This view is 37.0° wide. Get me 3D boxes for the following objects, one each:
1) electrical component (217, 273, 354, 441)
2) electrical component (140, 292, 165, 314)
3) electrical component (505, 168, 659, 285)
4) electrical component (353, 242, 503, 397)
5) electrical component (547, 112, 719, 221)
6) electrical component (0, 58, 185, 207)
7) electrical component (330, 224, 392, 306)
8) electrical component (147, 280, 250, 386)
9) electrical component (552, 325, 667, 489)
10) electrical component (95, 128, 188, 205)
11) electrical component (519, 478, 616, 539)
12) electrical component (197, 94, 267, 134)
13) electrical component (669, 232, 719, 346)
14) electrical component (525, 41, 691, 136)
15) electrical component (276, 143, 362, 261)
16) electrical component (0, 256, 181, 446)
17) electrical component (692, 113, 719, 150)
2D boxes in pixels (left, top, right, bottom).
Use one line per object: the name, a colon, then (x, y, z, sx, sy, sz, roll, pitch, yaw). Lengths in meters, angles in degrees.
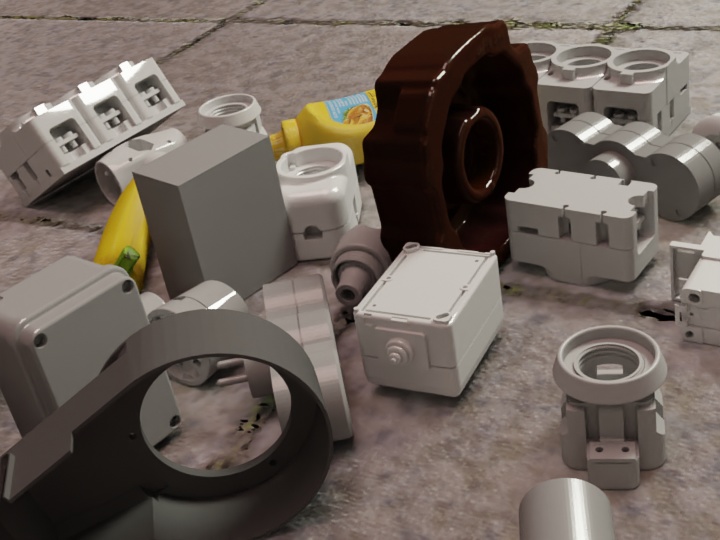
electrical component: (-0.050, 0.055, 0.644, 0.074, 0.052, 0.138, -12, 30, -2)
electrical component: (-0.155, 0.046, 0.705, 0.040, 0.040, 0.078, 18, 41, 40)
electrical component: (0.148, -0.028, 0.717, 0.089, 0.055, 0.050, 12, 37, 34)
electrical component: (0.041, 0.035, 0.641, 0.062, 0.061, 0.096, 7, 34, 27)
electrical component: (0.187, -0.070, 0.782, 0.074, 0.052, 0.138, -32, 36, -32)
electrical component: (-0.248, -0.130, 0.978, 0.089, 0.061, 0.150, -24, 12, 48)
electrical component: (0.000, 0.000, 0.731, 0.043, 0.043, 0.062, 0, 33, 18)
electrical component: (-0.102, 0.039, 0.688, 0.055, 0.055, 0.047, 12, 33, 33)
electrical component: (0.131, 0.066, 0.562, 0.058, 0.057, 0.078, -3, 31, 14)
electrical component: (-0.177, -0.085, 0.933, 0.077, 0.043, 0.079, -31, 36, -32)
electrical component: (0.092, 0.135, 0.471, 0.043, 0.043, 0.081, -5, 31, 10)
electrical component: (-0.113, -0.121, 0.960, 0.058, 0.057, 0.078, -6, 30, 7)
electrical component: (0.221, 0.013, 0.639, 0.081, 0.042, 0.064, 10, 38, 33)
electrical component: (0.191, -0.152, 0.910, 0.150, 0.061, 0.089, 12, 37, 34)
electrical component: (-0.032, -0.057, 0.822, 0.054, 0.059, 0.095, -6, 30, 9)
electrical component: (-0.158, 0.058, 0.614, 0.057, 0.113, 0.078, 14, 38, 41)
electrical component: (0.284, -0.099, 0.810, 0.062, 0.048, 0.048, -24, 32, -35)
